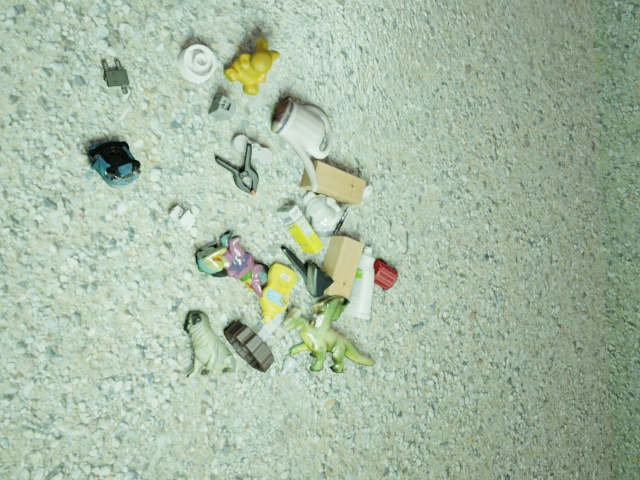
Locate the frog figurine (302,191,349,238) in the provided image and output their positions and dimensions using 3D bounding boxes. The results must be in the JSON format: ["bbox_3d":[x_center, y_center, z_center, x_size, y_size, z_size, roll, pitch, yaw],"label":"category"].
[{"bbox_3d":[0.005,-0.089,1.767,0.160,0.122,0.138,27,84,8],"label":"frog figurine"}]

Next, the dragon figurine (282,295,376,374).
[{"bbox_3d":[0.045,0.308,1.729,0.409,0.123,0.241,10,101,-31],"label":"dragon figurine"}]

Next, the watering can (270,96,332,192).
[{"bbox_3d":[-0.059,-0.330,1.665,0.222,0.102,0.356,29,48,-23],"label":"watering can"}]
